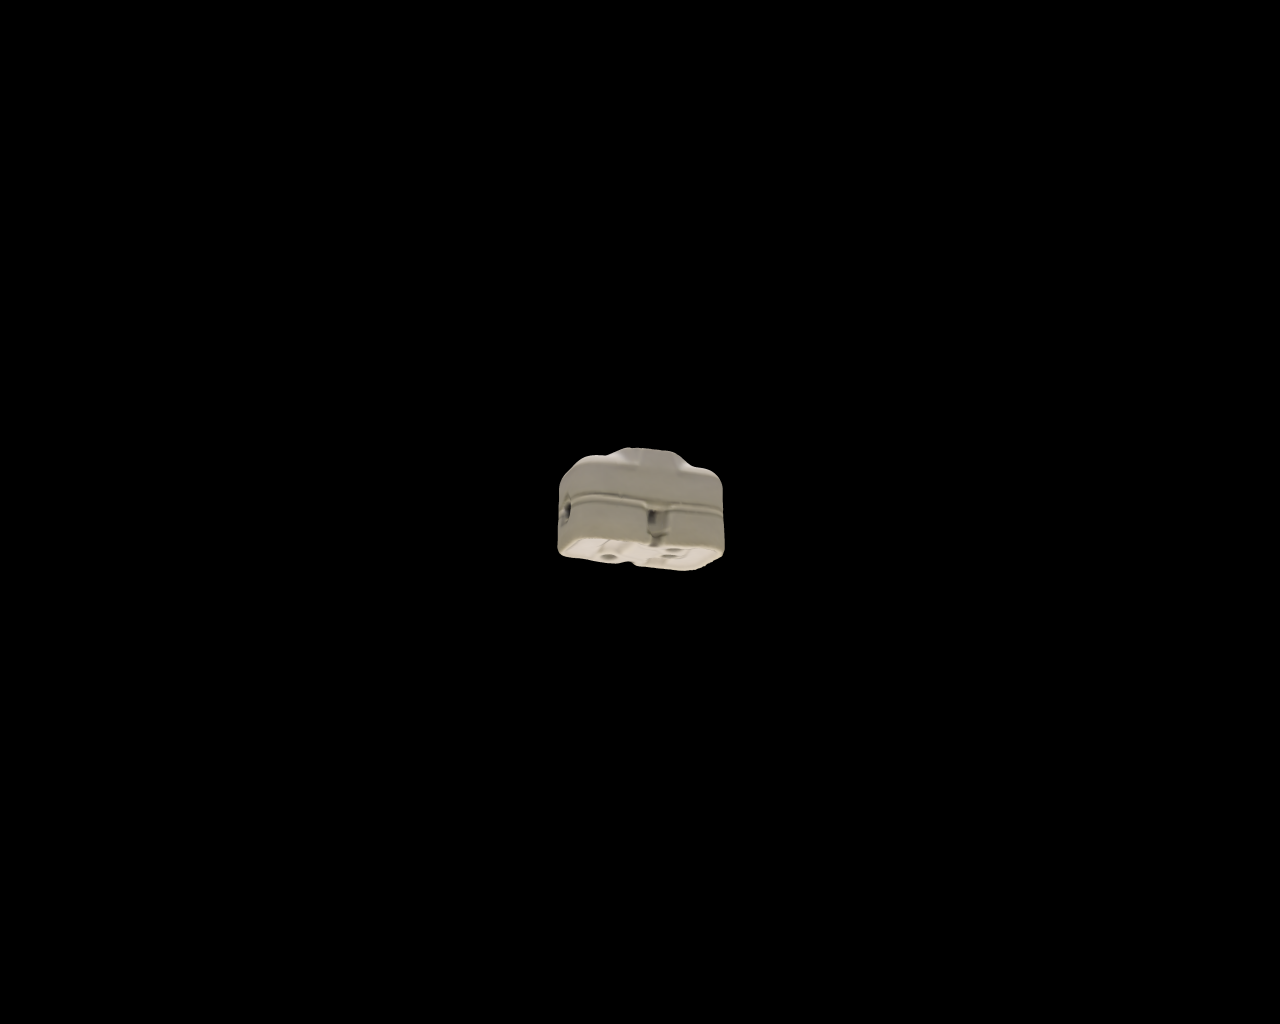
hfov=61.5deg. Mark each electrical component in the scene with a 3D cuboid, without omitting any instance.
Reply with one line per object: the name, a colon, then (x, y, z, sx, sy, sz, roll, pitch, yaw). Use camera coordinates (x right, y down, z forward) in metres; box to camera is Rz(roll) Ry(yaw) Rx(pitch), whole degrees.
electrical component: (0.001, -0.003, 0.650, 0.095, 0.059, 0.053, 7, -19, -20)
